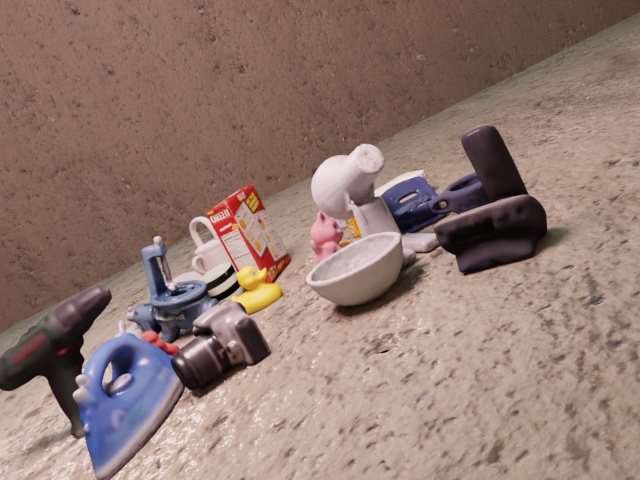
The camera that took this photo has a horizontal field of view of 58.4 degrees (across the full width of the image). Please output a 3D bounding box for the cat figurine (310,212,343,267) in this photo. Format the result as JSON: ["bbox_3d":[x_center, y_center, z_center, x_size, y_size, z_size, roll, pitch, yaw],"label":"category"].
[{"bbox_3d":[0.011,0.004,1.155,0.067,0.118,0.128,-22,13,26],"label":"cat figurine"}]

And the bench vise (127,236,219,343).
[{"bbox_3d":[-0.339,0.114,1.210,0.207,0.220,0.121,-27,12,3],"label":"bench vise"}]

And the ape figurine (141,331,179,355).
[{"bbox_3d":[-0.290,0.205,1.019,0.078,0.092,0.076,-31,12,-17],"label":"ape figurine"}]

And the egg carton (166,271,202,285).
[{"bbox_3d":[-0.381,0.142,1.560,0.151,0.069,0.107,-36,14,-36],"label":"egg carton"}]

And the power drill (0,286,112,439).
[{"bbox_3d":[-0.410,0.213,0.963,0.229,0.208,0.075,-28,12,-5],"label":"power drill"}]

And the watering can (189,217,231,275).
[{"bbox_3d":[-0.282,0.023,1.543,0.100,0.194,0.173,-23,13,21],"label":"watering can"}]

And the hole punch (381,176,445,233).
[{"bbox_3d":[0.187,-0.072,1.158,0.108,0.091,0.101,-27,12,0],"label":"hole punch"}]

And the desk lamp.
[{"bbox_3d":[0.091,-0.066,1.038,0.118,0.214,0.202,-32,13,-22],"label":"desk lamp"}]

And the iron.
[{"bbox_3d":[-0.303,0.222,0.850,0.118,0.141,0.258,-26,12,8],"label":"iron"}]

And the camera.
[{"bbox_3d":[-0.174,0.165,0.910,0.137,0.101,0.142,-33,13,-27],"label":"camera"}]

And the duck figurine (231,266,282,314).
[{"bbox_3d":[-0.140,0.097,1.168,0.104,0.086,0.077,-27,12,1],"label":"duck figurine"}]

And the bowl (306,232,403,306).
[{"bbox_3d":[0.066,0.056,0.909,0.167,0.075,0.167,-26,12,6],"label":"bowl"}]

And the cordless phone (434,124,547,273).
[{"bbox_3d":[0.218,-0.060,0.796,0.147,0.185,0.094,-21,13,29],"label":"cordless phone"}]

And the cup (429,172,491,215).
[{"bbox_3d":[0.243,-0.048,0.915,0.117,0.095,0.092,-24,12,15],"label":"cup"}]

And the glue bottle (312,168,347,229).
[{"bbox_3d":[0.023,-0.109,1.484,0.078,0.173,0.037,-16,16,42],"label":"glue bottle"}]
